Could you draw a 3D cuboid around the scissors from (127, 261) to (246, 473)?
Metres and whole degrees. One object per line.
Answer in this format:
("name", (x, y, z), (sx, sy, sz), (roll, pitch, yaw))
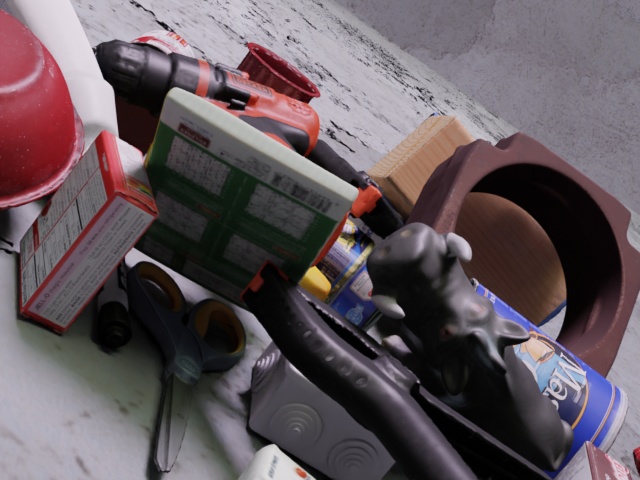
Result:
("scissors", (-0.090, 0.060, 0.598), (0.096, 0.016, 0.201), (40, 15, 1))

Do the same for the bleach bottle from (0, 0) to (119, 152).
("bleach bottle", (-0.200, -0.116, 0.745), (0.067, 0.103, 0.251), (2, 44, -40))

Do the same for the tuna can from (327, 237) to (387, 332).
("tuna can", (0.040, 0.038, 0.810), (0.034, 0.086, 0.086), (42, 17, 8))

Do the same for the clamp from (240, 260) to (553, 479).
("clamp", (0.041, 0.088, 0.581), (0.210, 0.036, 0.164), (41, 8, 28))

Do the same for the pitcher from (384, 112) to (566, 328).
("pitcher", (0.170, -0.017, 1.170), (0.243, 0.145, 0.149), (40, 57, -4))

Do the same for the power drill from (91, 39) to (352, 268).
("power drill", (-0.066, -0.067, 0.738), (0.184, 0.057, 0.188), (15, 30, -27))

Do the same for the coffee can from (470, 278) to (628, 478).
("coffee can", (0.138, 0.111, 0.786), (0.140, 0.103, 0.102), (37, 16, 0))

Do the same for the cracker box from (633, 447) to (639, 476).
("cracker box", (0.308, 0.247, 0.729), (0.164, 0.072, 0.214), (60, 4, -28))

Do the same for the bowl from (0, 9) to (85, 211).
("bowl", (-0.206, -0.090, 0.598), (0.162, 0.055, 0.162), (16, 39, -14))

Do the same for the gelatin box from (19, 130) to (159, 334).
("gelatin box", (-0.126, -0.005, 0.573), (0.030, 0.089, 0.073), (31, 17, -30))

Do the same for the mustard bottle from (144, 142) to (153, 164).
("mustard bottle", (-0.083, -0.068, 0.890), (0.096, 0.058, 0.191), (19, 17, -3))

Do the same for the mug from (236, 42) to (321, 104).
("mug", (-0.053, -0.139, 1.109), (0.117, 0.081, 0.093), (47, 19, 29))

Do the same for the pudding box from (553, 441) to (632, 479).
("pudding box", (0.149, 0.182, 0.635), (0.039, 0.090, 0.113), (36, 17, 1))

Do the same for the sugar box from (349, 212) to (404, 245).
("sugar box", (0.002, -0.046, 1.037), (0.176, 0.048, 0.093), (38, 16, -10))

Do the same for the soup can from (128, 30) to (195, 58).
("soup can", (-0.151, -0.150, 0.960), (0.068, 0.068, 0.102), (35, 16, -8))

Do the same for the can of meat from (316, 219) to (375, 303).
("can of meat", (-0.006, 0.001, 0.870), (0.084, 0.057, 0.102), (40, 16, 1))

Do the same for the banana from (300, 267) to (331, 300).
("banana", (-0.078, -0.004, 0.768), (0.197, 0.037, 0.070), (24, 25, -37))

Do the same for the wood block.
("wood block", (0.151, -0.014, 1.040), (0.206, 0.091, 0.090), (50, -3, -11))

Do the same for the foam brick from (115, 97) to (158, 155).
("foam brick", (-0.159, -0.118, 0.880), (0.078, 0.053, 0.051), (35, 16, -9))

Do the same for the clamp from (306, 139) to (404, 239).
("clamp", (0.026, -0.046, 0.916), (0.120, 0.039, 0.171), (40, 0, 4))

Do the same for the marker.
("marker", (-0.122, 0.025, 0.624), (0.020, 0.020, 0.121), (29, 18, -25))
